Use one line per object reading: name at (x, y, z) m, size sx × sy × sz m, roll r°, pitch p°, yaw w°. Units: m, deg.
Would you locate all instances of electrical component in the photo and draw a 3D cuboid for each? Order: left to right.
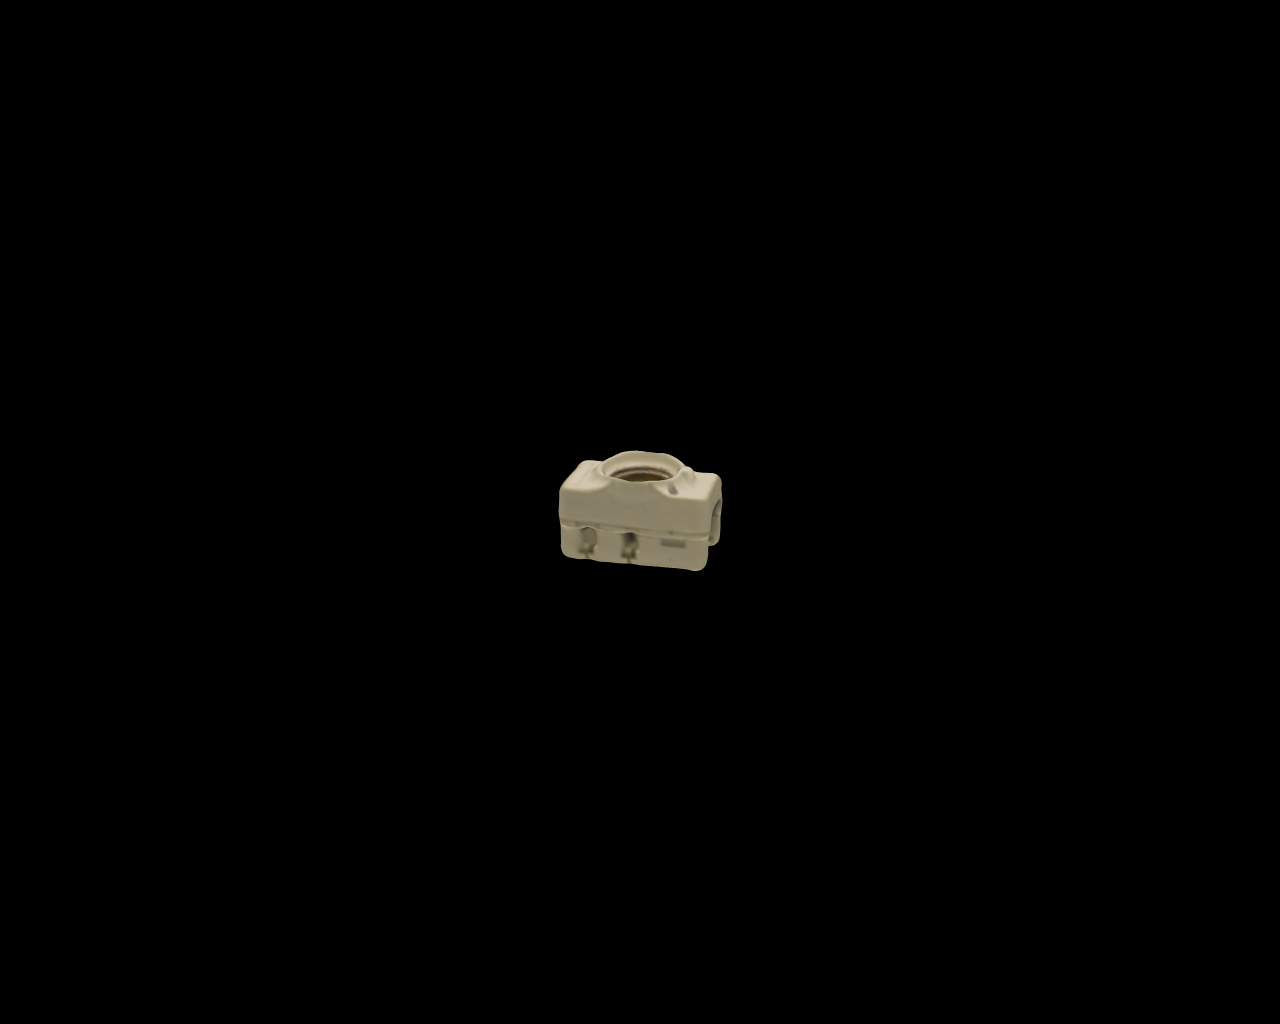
electrical component at (0.001, -0.003, 0.650) m, size 0.089 × 0.055 × 0.050 m, roll 6°, pitch 24°, yaw 14°
